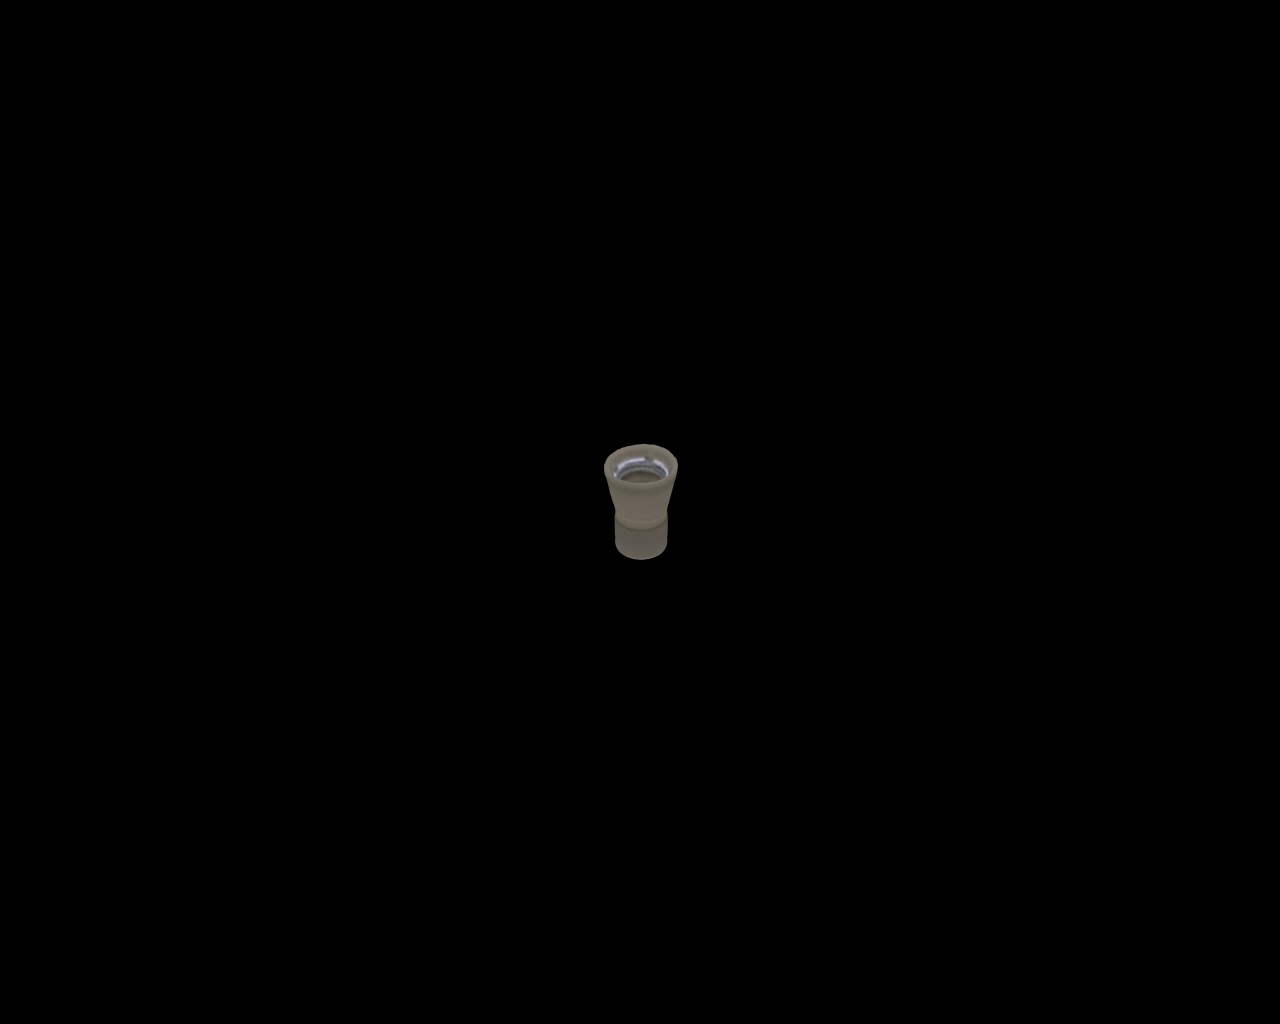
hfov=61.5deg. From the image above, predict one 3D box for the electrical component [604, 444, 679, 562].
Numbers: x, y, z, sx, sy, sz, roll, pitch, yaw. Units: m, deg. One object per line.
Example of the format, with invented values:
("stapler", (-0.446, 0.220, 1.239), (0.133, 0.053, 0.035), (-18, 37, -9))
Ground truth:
("electrical component", (0.001, -0.003, 0.650), (0.044, 0.065, 0.044), (0, 36, 0))
